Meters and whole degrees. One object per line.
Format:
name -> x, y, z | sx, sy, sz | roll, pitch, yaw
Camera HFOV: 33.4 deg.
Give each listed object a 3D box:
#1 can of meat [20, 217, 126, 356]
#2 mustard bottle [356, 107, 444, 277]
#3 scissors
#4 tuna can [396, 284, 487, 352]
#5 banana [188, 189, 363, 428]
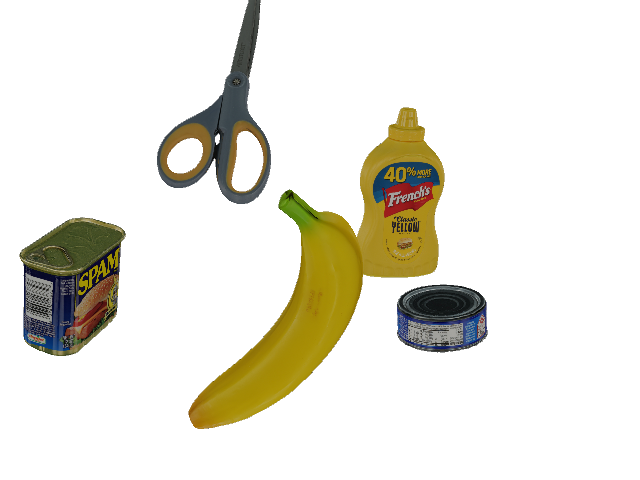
can of meat -> -0.212, 0.039, 0.916 | 0.057, 0.084, 0.102 | 15, 26, 14
mustard bottle -> 0.092, -0.055, 1.215 | 0.096, 0.192, 0.058 | -1, 17, -13
scissors -> -0.085, -0.114, 0.845 | 0.096, 0.202, 0.016 | -7, -30, -3
tuna can -> 0.115, 0.072, 1.011 | 0.086, 0.034, 0.086 | -4, 20, 1
banana -> -0.021, 0.049, 0.637 | 0.069, 0.198, 0.037 | 17, 36, -10
